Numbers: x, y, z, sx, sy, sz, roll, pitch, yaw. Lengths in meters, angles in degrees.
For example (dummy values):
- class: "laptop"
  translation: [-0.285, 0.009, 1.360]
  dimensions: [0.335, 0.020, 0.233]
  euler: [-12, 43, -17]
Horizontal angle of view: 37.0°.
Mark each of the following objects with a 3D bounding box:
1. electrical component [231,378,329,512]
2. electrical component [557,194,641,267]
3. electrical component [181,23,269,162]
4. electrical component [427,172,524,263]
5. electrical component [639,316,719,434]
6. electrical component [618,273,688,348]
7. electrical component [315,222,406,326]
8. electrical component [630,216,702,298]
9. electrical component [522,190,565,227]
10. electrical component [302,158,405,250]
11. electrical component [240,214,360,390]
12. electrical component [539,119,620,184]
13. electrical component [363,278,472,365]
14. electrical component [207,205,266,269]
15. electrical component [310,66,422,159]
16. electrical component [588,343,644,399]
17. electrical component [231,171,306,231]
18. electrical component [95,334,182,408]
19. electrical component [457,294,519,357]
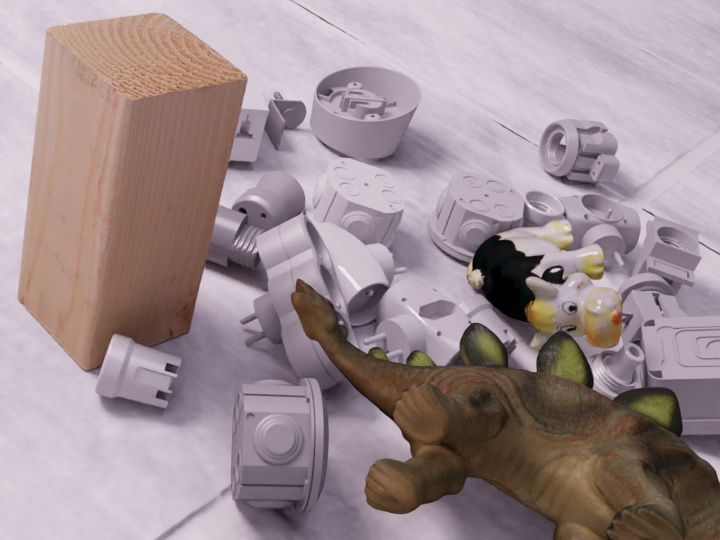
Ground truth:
- class: "electrical component"
  translation: [-0.049, 0.105, 0.648]
  dimensions: [0.051, 0.080, 0.080]
  euler: [4, 38, -12]
- class: "electrical component"
  translation: [0.218, -0.029, 0.980]
  dimensions: [0.077, 0.044, 0.079]
  euler: [6, 37, -17]
- class: "electrical component"
  translation: [-0.148, -0.160, 0.973]
  dimensions: [0.089, 0.061, 0.150]
  euler: [1, 39, -23]
- class: "electrical component"
  translation: [0.103, -0.045, 0.942]
  dimensions: [0.080, 0.051, 0.080]
  euler: [12, 35, -9]
- class: "electrical component"
  translation: [0.272, 0.080, 0.815]
  dimensions: [0.113, 0.057, 0.078]
  euler: [-3, 34, 11]
- class: "electrical component"
  translation: [0.243, 0.036, 0.904]
  dimensions: [0.066, 0.048, 0.055]
  euler: [9, 44, -15]
- class: "electrical component"
  translation: [0.000, 0.000, 0.842]
  dimensions: [0.079, 0.043, 0.077]
  euler: [-11, 44, -36]
- class: "electrical component"
  translation: [0.270, -0.005, 0.955]
  dimensions: [0.042, 0.063, 0.081]
  euler: [19, 35, 2]
- class: "electrical component"
  translation: [0.158, -0.043, 0.969]
  dimensions: [0.040, 0.046, 0.040]
  euler: [12, 36, -9]
- class: "electrical component"
  translation: [-0.003, -0.051, 0.897]
  dimensions: [0.080, 0.051, 0.080]
  euler: [18, 34, -13]
- class: "electrical component"
  translation: [-0.052, 0.029, 0.769]
  dimensions: [0.074, 0.052, 0.138]
  euler: [-26, 51, 9]
- class: "electrical component"
  translation: [0.220, -0.122, 1.096]
  dimensions: [0.057, 0.058, 0.078]
  euler: [4, 38, -25]
- class: "electrical component"
  translation: [0.038, 0.050, 0.792]
  dimensions: [0.079, 0.043, 0.077]
  euler: [-16, 48, -39]
- class: "electrical component"
  translation: [-0.103, -0.025, 0.829]
  dimensions: [0.081, 0.043, 0.043]
  euler: [21, 35, 2]
- class: "electrical component"
  translation: [0.003, -0.153, 1.030]
  dimensions: [0.099, 0.064, 0.099]
  euler: [12, 36, -9]
- class: "electrical component"
  translation: [0.187, 0.079, 0.801]
  dimensions: [0.048, 0.062, 0.048]
  euler: [19, 41, -17]
- class: "electrical component"
  translation: [-0.075, -0.050, 0.873]
  dimensions: [0.045, 0.045, 0.055]
  euler: [26, 36, 10]
- class: "electrical component"
  translation: [-0.142, 0.066, 0.692]
  dimensions: [0.046, 0.040, 0.040]
  euler: [18, 35, -10]
- class: "electrical component"
  translation: [0.094, 0.048, 0.824]
  dimensions: [0.040, 0.040, 0.046]
  euler: [-16, 54, -39]
